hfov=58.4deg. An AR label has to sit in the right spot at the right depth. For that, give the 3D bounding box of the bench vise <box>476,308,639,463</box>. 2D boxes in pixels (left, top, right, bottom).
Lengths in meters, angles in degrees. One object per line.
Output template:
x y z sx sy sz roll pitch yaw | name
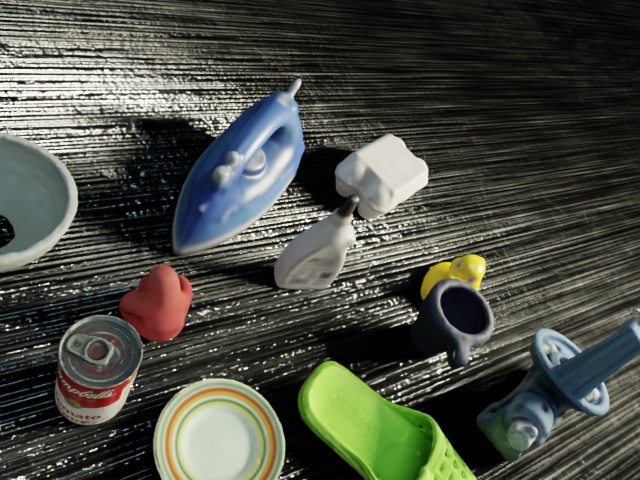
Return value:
0.302 0.174 0.674 0.121 0.219 0.208 36 47 1 | bench vise

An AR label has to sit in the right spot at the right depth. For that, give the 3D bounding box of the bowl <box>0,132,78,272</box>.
-0.339 -0.028 0.585 0.168 0.074 0.167 14 51 -18 | bowl

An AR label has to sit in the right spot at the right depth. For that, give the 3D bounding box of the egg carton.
0.095 -0.098 0.870 0.107 0.069 0.151 46 48 10 | egg carton

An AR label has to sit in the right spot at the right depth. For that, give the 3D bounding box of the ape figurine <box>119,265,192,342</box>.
-0.167 0.059 0.599 0.078 0.092 0.076 0 56 -28 | ape figurine

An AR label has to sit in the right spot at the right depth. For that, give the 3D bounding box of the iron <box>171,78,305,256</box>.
-0.096 -0.100 0.722 0.118 0.141 0.258 32 48 -2 | iron

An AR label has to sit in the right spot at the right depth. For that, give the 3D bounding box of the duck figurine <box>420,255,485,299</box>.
0.199 0.052 0.802 0.105 0.086 0.077 -24 70 -38 | duck figurine

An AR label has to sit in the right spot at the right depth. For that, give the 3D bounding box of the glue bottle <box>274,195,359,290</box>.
0.006 0.002 0.678 0.078 0.173 0.037 5 54 -25 | glue bottle

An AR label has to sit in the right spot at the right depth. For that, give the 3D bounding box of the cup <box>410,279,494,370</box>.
0.157 0.120 0.722 0.092 0.095 0.118 19 49 -14 | cup
